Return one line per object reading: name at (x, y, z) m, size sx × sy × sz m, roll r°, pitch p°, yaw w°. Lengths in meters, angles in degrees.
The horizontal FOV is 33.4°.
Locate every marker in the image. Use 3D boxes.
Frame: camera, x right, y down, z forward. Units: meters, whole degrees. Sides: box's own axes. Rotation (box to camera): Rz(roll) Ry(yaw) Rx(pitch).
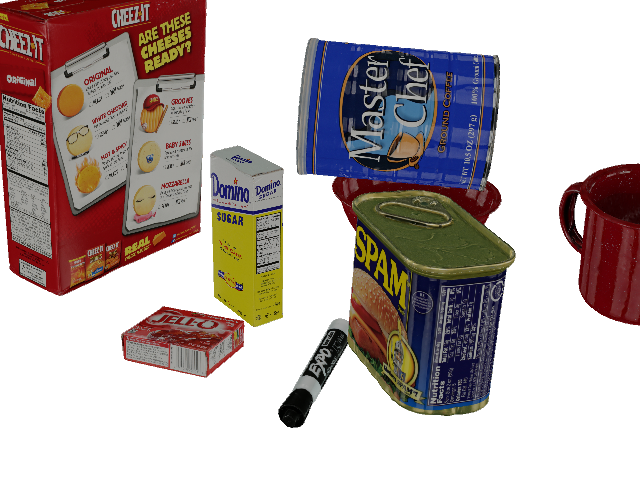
marker at (-0.002, 0.091, 0.742) m, size 0.020 × 0.020 × 0.121 m, roll 0°, pitch 25°, yaw 20°

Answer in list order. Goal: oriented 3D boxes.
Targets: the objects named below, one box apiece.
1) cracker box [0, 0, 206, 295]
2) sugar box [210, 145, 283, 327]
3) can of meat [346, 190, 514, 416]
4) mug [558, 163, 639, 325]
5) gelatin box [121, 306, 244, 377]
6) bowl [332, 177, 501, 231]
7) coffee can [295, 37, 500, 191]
cracker box at (-0.168, -0.086, 0.834) m, size 0.072 × 0.214 × 0.163 m, roll 20°, pitch 29°, yaw 31°
sugar box at (-0.080, -0.005, 1.156) m, size 0.048 × 0.176 × 0.093 m, roll -17°, pitch 28°, yaw -31°
can of meat at (0.052, 0.031, 0.551) m, size 0.057 × 0.084 × 0.102 m, roll -5°, pitch 24°, yaw -19°
mug at (0.212, 0.000, 0.734) m, size 0.093 × 0.081 × 0.117 m, roll -26°, pitch 39°, yaw -34°
gelatin box at (-0.125, 0.090, 0.974) m, size 0.089 × 0.030 × 0.073 m, roll 9°, pitch 20°, yaw 22°
bowl at (0.091, -0.025, 1.029) m, size 0.162 × 0.055 × 0.162 m, roll 2°, pitch 24°, yaw -1°
coffee can at (0.057, -0.094, 0.800) m, size 0.140 × 0.103 × 0.103 m, roll 6°, pitch 0°, yaw 3°
